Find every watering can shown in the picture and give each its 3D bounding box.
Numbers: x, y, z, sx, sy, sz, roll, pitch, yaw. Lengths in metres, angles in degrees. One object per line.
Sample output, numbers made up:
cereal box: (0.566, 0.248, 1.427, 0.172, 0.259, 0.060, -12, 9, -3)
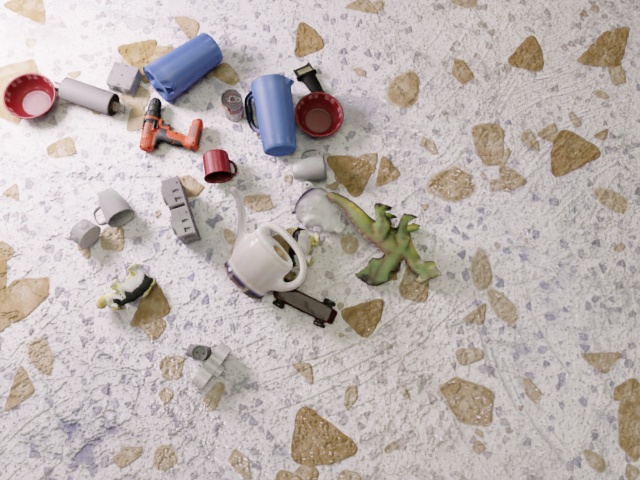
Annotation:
watering can: (-0.196, 0.028, 1.515, 0.223, 0.104, 0.349, -45, 83, 11)

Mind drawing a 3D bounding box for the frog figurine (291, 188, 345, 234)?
frog figurine: (0.005, -0.080, 1.587, 0.139, 0.120, 0.161, -34, 69, -30)

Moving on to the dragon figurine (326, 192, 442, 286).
dragon figurine: (0.183, 0.021, 1.577, 0.410, 0.121, 0.244, 17, 84, -4)
